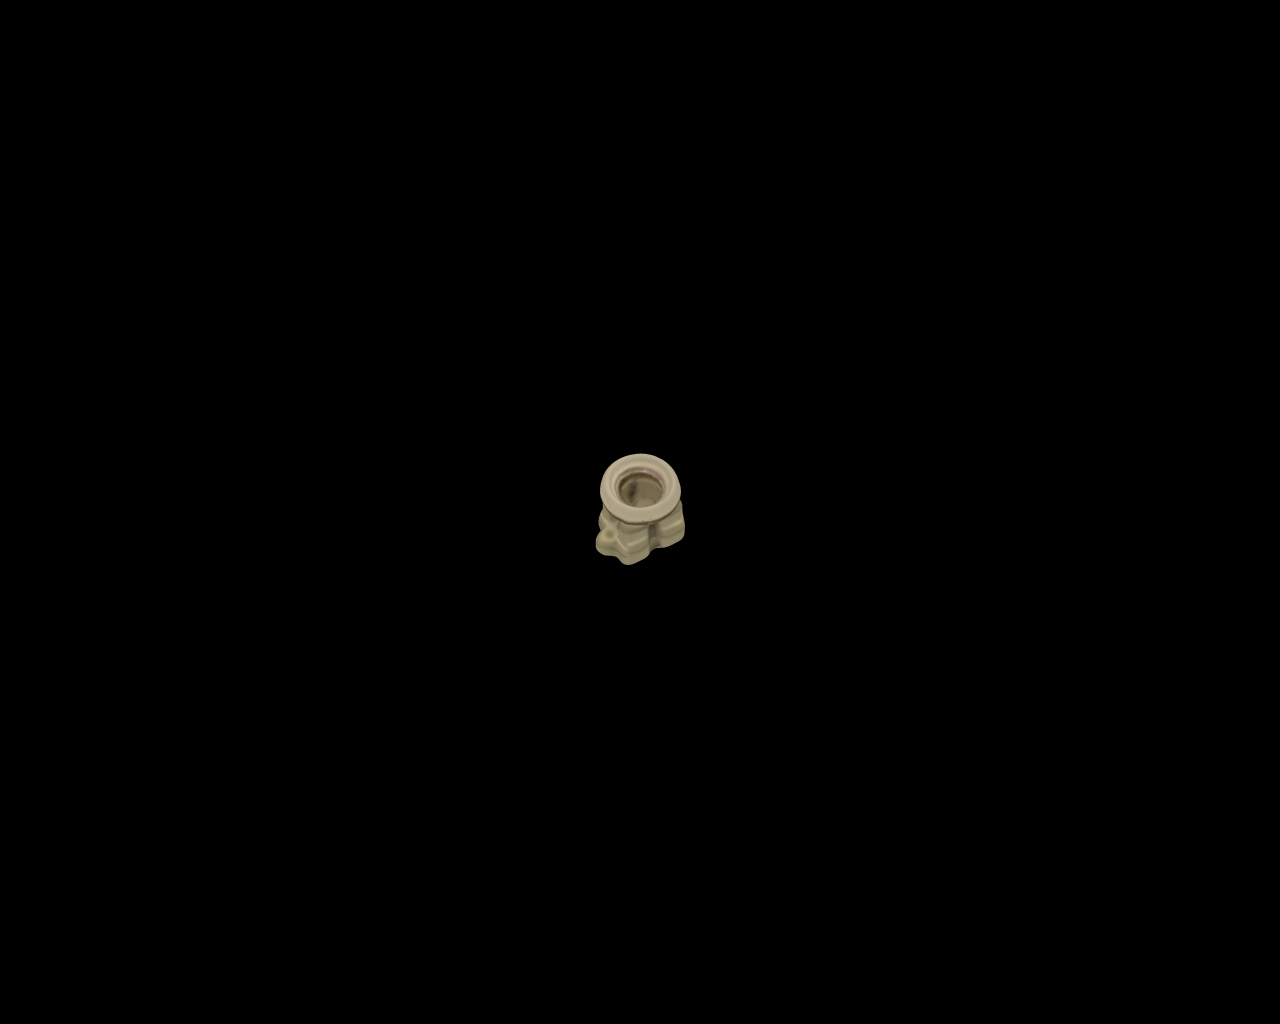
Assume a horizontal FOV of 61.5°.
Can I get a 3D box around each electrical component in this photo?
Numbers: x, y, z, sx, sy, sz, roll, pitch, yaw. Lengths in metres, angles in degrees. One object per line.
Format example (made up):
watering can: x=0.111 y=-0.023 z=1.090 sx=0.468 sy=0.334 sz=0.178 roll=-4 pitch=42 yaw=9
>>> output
electrical component: x=0.001 y=-0.003 z=0.650 sx=0.066 sy=0.048 sz=0.055 roll=-26 pitch=-30 yaw=-16
